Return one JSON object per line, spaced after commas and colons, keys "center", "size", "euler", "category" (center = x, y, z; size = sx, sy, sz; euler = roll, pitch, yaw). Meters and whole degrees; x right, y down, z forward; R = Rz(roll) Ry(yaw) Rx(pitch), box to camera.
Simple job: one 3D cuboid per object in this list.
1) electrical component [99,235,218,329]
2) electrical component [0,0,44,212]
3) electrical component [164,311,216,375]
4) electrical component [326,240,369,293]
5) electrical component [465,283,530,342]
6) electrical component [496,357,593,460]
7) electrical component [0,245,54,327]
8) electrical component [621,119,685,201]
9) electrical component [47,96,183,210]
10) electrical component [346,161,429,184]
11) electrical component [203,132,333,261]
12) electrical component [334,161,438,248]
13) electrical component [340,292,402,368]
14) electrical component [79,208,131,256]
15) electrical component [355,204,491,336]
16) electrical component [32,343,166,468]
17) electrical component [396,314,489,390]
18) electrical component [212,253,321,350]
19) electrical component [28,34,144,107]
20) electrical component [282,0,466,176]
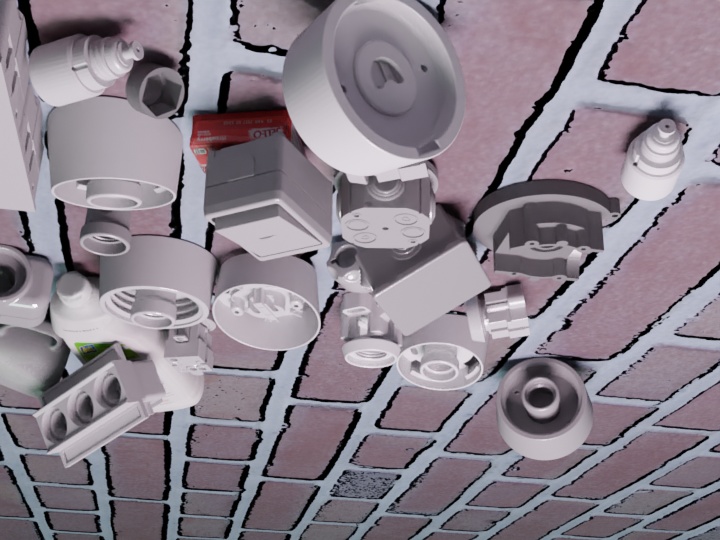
{"center": [-0.186, 0.019, 0.981], "size": [0.108, 0.060, 0.108], "euler": [1, 155, 1], "category": "electrical component"}
{"center": [-0.272, -0.112, 0.703], "size": [0.105, 0.060, 0.186], "euler": [5, 155, -8], "category": "electrical component"}
{"center": [-0.172, 0.070, 1.095], "size": [0.048, 0.055, 0.066], "euler": [-4, 155, 11], "category": "electrical component"}
{"center": [0.000, 0.000, 0.949], "size": [0.043, 0.043, 0.062], "euler": [-9, 154, 21], "category": "electrical component"}
{"center": [0.132, 0.043, 1.032], "size": [0.055, 0.048, 0.066], "euler": [-10, 154, 8], "category": "electrical component"}
{"center": [0.201, 0.148, 1.186], "size": [0.108, 0.108, 0.060], "euler": [-4, 149, 12], "category": "electrical component"}
{"center": [-0.332, 0.013, 0.984], "size": [0.095, 0.053, 0.059], "euler": [10, 154, -17], "category": "electrical component"}
{"center": [0.211, -0.081, 0.765], "size": [0.040, 0.040, 0.078], "euler": [0, 155, 3], "category": "electrical component"}
{"center": [-0.180, -0.080, 0.791], "size": [0.099, 0.064, 0.099], "euler": [-1, 169, 0], "category": "electrical component"}
{"center": [0.016, -0.087, 0.759], "size": [0.055, 0.048, 0.066], "euler": [-10, 154, 7], "category": "electrical component"}
{"center": [-0.060, -0.044, 0.763], "size": [0.062, 0.061, 0.096], "euler": [-11, 153, 23], "category": "electrical component"}
{"center": [0.020, -0.054, 0.823], "size": [0.080, 0.051, 0.080], "euler": [1, 155, 1], "category": "electrical component"}
{"center": [0.012, 0.062, 1.065], "size": [0.058, 0.057, 0.078], "euler": [-13, 152, 28], "category": "electrical component"}
{"center": [-0.204, -0.040, 0.871], "size": [0.040, 0.046, 0.040], "euler": [1, 155, 1], "category": "electrical component"}
{"center": [0.053, 0.000, 0.904], "size": [0.100, 0.048, 0.099], "euler": [-31, 148, 5], "category": "electrical component"}
{"center": [-0.257, 0.134, 1.068], "size": [0.121, 0.078, 0.063], "euler": [-32, 164, 27], "category": "electrical component"}
{"center": [0.085, 0.081, 1.122], "size": [0.099, 0.064, 0.099], "euler": [5, 142, 4], "category": "electrical component"}
{"center": [-0.085, 0.027, 0.986], "size": [0.099, 0.064, 0.099], "euler": [1, 155, 0], "category": "electrical component"}
{"center": [-0.173, -0.130, 0.682], "size": [0.078, 0.040, 0.040], "euler": [-10, 153, 24], "category": "electrical component"}
{"center": [0.004, -0.108, 0.646], "size": [0.108, 0.108, 0.060], "euler": [19, 156, -33], "category": "electrical component"}
